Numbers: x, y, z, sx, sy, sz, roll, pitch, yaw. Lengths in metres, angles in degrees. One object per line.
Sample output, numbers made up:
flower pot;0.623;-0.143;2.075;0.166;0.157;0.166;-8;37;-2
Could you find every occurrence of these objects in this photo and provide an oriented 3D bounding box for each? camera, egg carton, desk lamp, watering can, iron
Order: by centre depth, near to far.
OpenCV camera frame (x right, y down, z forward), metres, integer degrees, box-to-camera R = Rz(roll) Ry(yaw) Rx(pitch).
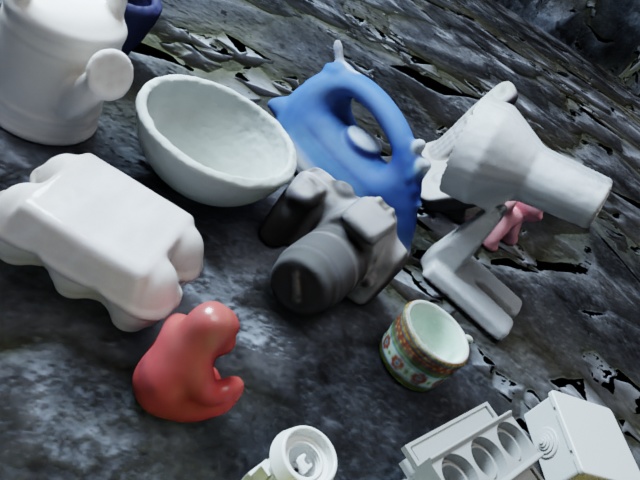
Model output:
egg carton;-0.165;0.000;0.439;0.150;0.069;0.107;31;35;-7
watering can;-0.216;-0.181;0.496;0.173;0.194;0.101;40;35;6
camera;0.005;0.002;0.554;0.143;0.100;0.137;42;35;9
desk lamp;0.211;-0.030;0.669;0.203;0.213;0.118;42;35;8
iron;0.058;-0.114;0.698;0.258;0.141;0.119;49;37;18

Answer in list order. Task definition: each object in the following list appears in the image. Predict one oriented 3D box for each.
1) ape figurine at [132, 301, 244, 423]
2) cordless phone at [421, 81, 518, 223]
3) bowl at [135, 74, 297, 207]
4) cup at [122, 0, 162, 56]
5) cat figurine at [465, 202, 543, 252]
ape figurine;-0.085;0.079;0.397;0.076;0.092;0.077;-1;49;-41
cordless phone;0.215;-0.131;0.813;0.094;0.185;0.147;21;38;-21
bowl;-0.112;-0.088;0.581;0.168;0.074;0.167;23;37;-18
cup;-0.234;-0.232;0.626;0.092;0.095;0.117;25;37;-16
cat figurine;0.293;-0.050;0.845;0.128;0.117;0.067;-14;58;-48
